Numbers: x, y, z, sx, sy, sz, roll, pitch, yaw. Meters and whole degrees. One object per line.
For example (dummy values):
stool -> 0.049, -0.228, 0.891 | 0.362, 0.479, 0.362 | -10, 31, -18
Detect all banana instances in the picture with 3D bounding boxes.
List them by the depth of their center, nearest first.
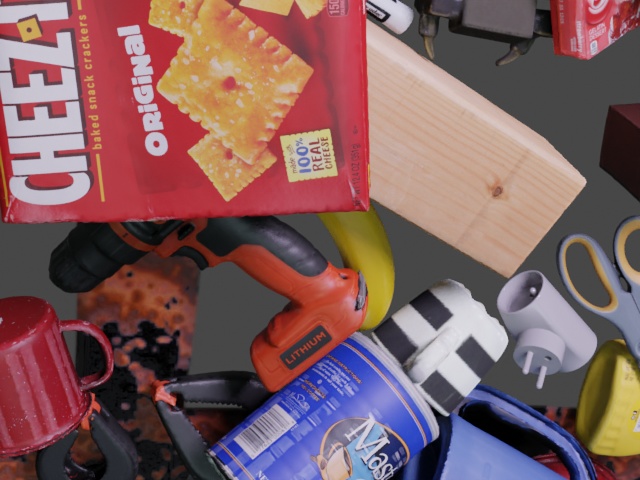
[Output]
banana -> 0.013, -0.002, 0.780 | 0.069, 0.037, 0.198 | -19, 120, -1

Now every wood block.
wood block -> 0.064, -0.070, 0.724 | 0.205, 0.090, 0.091 | 30, 107, -23

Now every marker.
marker -> 0.010, -0.174, 0.698 | 0.121, 0.020, 0.020 | 29, 108, -23

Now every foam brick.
foam brick -> 0.245, -0.063, 0.771 | 0.053, 0.078, 0.051 | -5, 117, -11

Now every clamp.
clamp -> -0.035, 0.156, 0.842 | 0.210, 0.036, 0.164 | 38, 80, -16
clamp -> -0.174, 0.203, 0.849 | 0.120, 0.039, 0.172 | 7, 116, -15

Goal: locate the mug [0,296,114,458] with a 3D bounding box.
mug -> -0.205, 0.090, 0.755 | 0.117, 0.093, 0.081 | -13, 116, -4

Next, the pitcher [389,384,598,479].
pitcher -> 0.172, 0.233, 0.848 | 0.242, 0.145, 0.149 | 27, 104, -8

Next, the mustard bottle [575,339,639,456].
mustard bottle -> 0.318, 0.140, 0.903 | 0.191, 0.058, 0.096 | 8, 107, -15

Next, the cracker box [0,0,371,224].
cracker box -> -0.080, -0.097, 0.605 | 0.213, 0.072, 0.164 | -2, 111, 1

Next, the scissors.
scissors -> 0.264, 0.066, 0.842 | 0.096, 0.016, 0.201 | -39, 98, -2

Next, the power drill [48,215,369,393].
power drill -> -0.073, 0.021, 0.747 | 0.185, 0.057, 0.187 | -38, 112, 22

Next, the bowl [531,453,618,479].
bowl -> 0.206, 0.270, 0.952 | 0.162, 0.055, 0.162 | -4, 118, -9

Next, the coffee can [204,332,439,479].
coffee can -> 0.002, 0.149, 0.779 | 0.140, 0.103, 0.102 | -38, 120, -15

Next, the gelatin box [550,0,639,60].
gelatin box -> 0.187, -0.169, 0.706 | 0.089, 0.030, 0.073 | -33, 125, -35
